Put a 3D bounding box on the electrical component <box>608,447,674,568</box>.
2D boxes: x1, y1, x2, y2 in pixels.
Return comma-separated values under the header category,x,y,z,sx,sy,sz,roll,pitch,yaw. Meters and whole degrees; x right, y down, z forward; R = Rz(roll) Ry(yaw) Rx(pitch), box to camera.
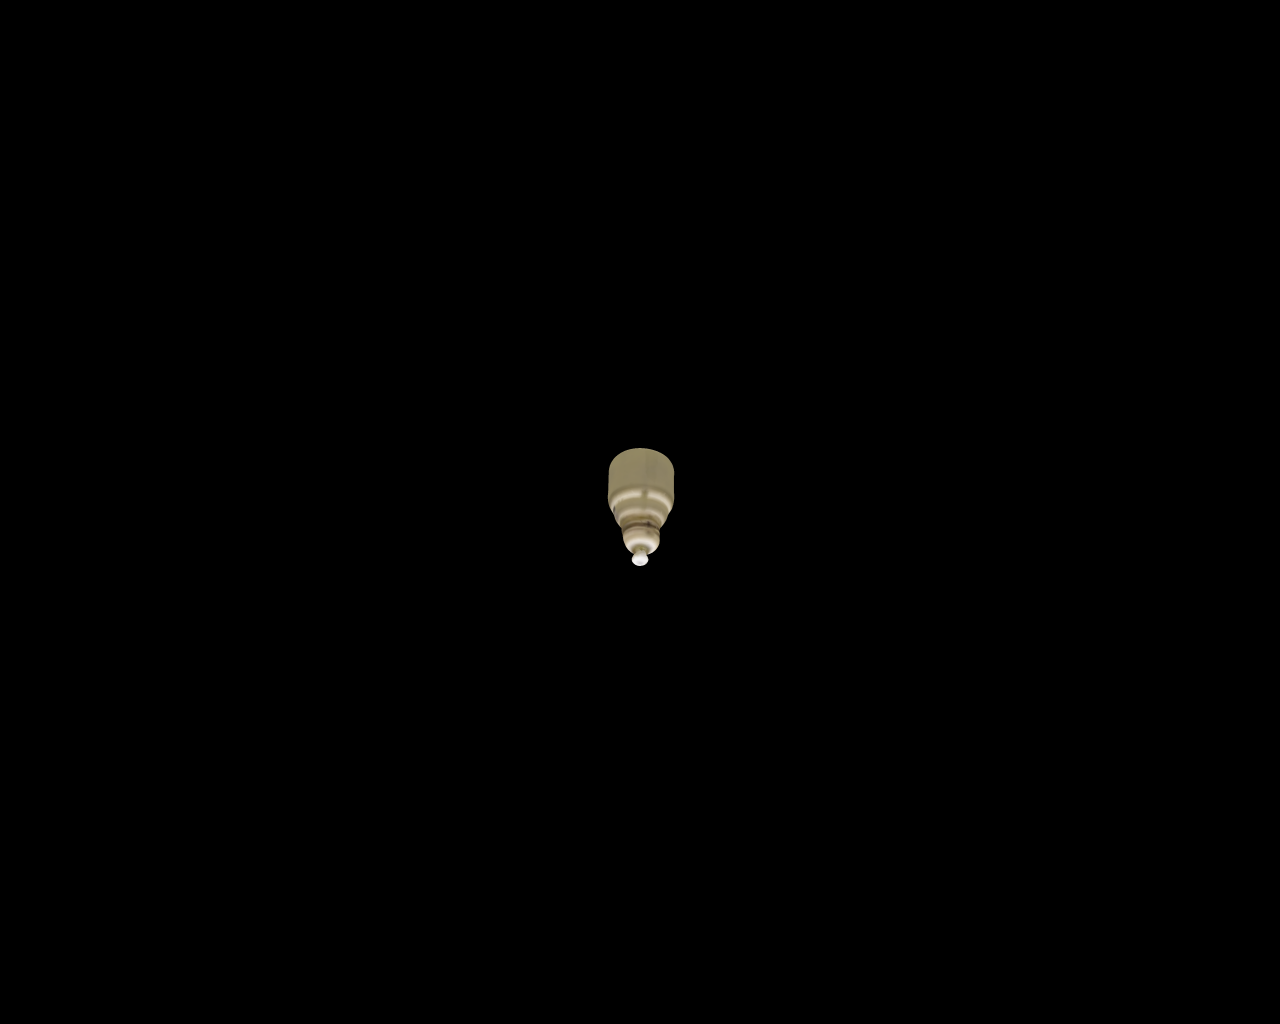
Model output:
category,x,y,z,sx,sy,sz,roll,pitch,yaw
electrical component,0.001,-0.003,0.650,0.040,0.078,0.040,0,-33,0
